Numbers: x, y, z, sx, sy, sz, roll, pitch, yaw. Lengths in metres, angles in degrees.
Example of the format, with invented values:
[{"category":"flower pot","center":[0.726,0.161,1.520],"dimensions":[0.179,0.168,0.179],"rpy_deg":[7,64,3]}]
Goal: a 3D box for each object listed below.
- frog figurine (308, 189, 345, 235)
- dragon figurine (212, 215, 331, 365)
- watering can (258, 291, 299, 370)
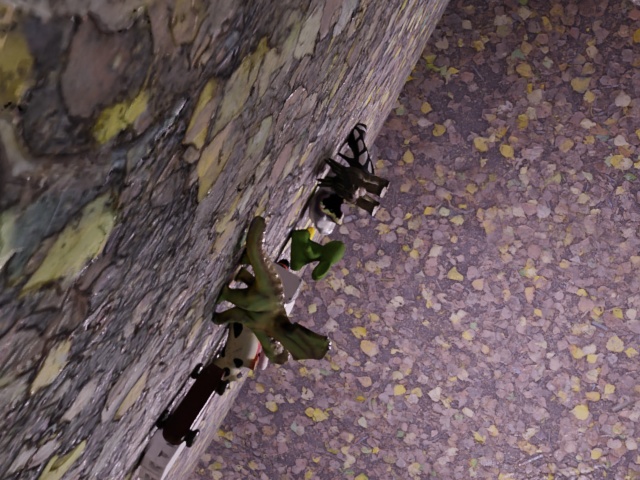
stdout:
[{"category":"frog figurine","center":[0.005,-0.082,1.632],"dimensions":[0.157,0.123,0.139],"rpy_deg":[-38,-120,56]},{"category":"dragon figurine","center":[-0.076,0.134,0.995],"dimensions":[0.124,0.243,0.401],"rpy_deg":[-52,174,-36]},{"category":"watering can","center":[-0.149,0.245,1.714],"dimensions":[0.355,0.103,0.220],"rpy_deg":[-96,-150,-59]}]
